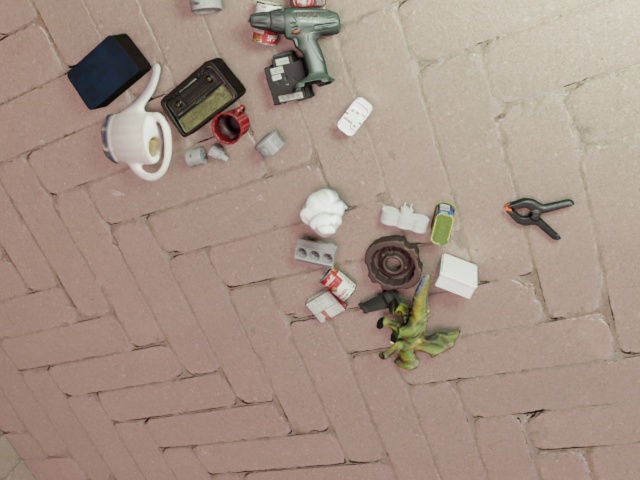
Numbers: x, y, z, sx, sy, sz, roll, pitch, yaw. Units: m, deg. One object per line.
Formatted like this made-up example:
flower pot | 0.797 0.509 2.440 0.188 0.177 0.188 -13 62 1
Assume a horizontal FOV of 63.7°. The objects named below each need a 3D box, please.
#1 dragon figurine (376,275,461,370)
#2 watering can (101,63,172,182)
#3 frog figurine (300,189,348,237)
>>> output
dragon figurine | 0.321 0.277 1.597 0.242 0.125 0.402 16 127 -21
watering can | -0.552 -0.351 1.560 0.224 0.105 0.344 2 101 16
frog figurine | 0.005 -0.075 1.487 0.137 0.162 0.121 -6 112 18
